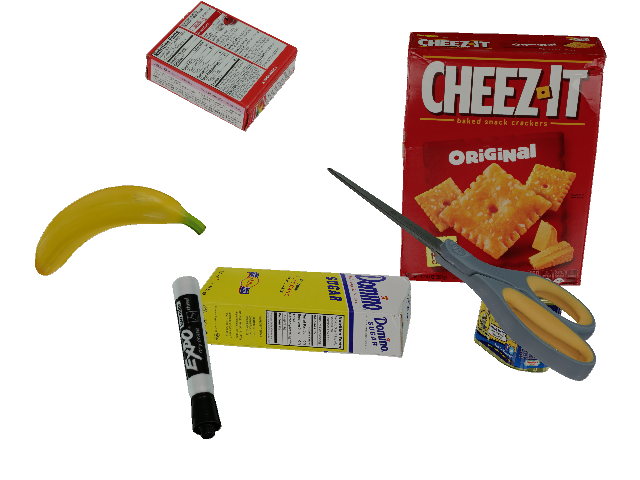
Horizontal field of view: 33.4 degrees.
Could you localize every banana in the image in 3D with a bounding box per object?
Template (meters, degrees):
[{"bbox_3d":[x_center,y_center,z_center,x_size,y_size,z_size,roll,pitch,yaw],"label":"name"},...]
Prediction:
[{"bbox_3d":[-0.206,-0.013,1.010,0.198,0.069,0.037,-13,18,27],"label":"banana"}]

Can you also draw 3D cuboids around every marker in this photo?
[{"bbox_3d":[-0.084,0.078,0.721,0.020,0.121,0.020,-9,-36,-7],"label":"marker"}]

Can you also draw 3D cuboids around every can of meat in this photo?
[{"bbox_3d":[0.211,0.084,1.142,0.057,0.084,0.102,2,18,-24],"label":"can of meat"}]

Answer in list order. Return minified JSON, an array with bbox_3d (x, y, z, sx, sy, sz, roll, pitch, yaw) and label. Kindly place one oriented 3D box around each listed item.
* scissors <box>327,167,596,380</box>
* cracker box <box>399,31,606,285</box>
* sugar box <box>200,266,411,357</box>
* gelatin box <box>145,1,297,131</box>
[{"bbox_3d":[0.099,0.012,0.679,0.202,0.016,0.096,44,29,22],"label":"scissors"},{"bbox_3d":[0.154,-0.068,0.933,0.164,0.214,0.072,3,24,5],"label":"cracker box"},{"bbox_3d":[-0.013,0.058,0.910,0.176,0.048,0.093,0,18,9],"label":"sugar box"},{"bbox_3d":[-0.073,-0.130,0.790,0.089,0.073,0.030,28,-34,10],"label":"gelatin box"}]
